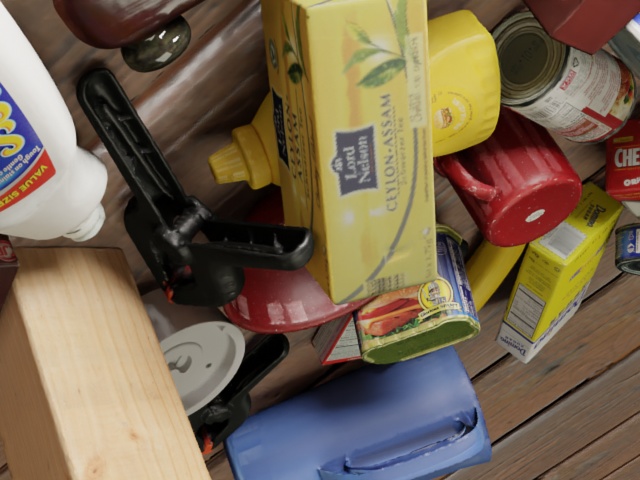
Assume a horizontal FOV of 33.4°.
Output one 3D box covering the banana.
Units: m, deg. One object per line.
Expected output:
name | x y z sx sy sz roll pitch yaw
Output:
banana | 0.138 0.036 0.948 0.198 0.037 0.069 -56 167 31

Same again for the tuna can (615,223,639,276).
tuna can | 0.302 0.009 0.936 0.086 0.034 0.086 5 168 1

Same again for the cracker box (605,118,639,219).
cracker box | 0.358 -0.048 0.906 0.164 0.072 0.213 -5 164 35

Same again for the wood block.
wood block | -0.152 0.111 0.695 0.090 0.206 0.091 1 139 -38

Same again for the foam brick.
foam brick | 0.151 -0.160 0.646 0.051 0.078 0.053 9 134 -46

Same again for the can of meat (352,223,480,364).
can of meat | 0.072 0.046 0.860 0.102 0.084 0.057 -22 152 23

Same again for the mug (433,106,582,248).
mug | 0.133 -0.050 0.789 0.117 0.081 0.093 8 135 -43

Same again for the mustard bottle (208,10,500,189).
mustard bottle | 0.020 -0.077 0.688 0.191 0.058 0.096 -20 142 -10

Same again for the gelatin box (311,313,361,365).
gelatin box | 0.041 0.071 0.951 0.073 0.030 0.089 -7 144 -28

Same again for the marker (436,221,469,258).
marker | 0.093 -0.007 0.882 0.020 0.020 0.121 -37 147 17

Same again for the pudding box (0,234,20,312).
pudding box | -0.251 0.040 0.677 0.089 0.039 0.114 -1 140 -36

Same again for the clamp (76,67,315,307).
clamp | -0.091 -0.014 0.669 0.036 0.164 0.210 -47 178 -23

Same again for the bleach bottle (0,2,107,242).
bleach bottle | -0.174 -0.066 0.557 0.102 0.068 0.250 -27 151 4

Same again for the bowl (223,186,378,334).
bowl | -0.005 0.001 0.786 0.162 0.055 0.162 -19 148 -13

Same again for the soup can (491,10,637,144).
soup can | 0.165 -0.111 0.737 0.102 0.068 0.069 15 129 -47

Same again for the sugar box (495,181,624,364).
sugar box | 0.218 0.035 0.986 0.093 0.048 0.176 -40 153 -25

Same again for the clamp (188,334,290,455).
clamp | -0.086 0.137 0.943 0.120 0.039 0.171 -12 150 -12

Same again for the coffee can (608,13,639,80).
coffee can | 0.257 -0.163 0.680 0.140 0.103 0.102 -42 146 10

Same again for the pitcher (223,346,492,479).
pitcher | 0.036 0.193 1.022 0.242 0.145 0.149 -20 150 -6
